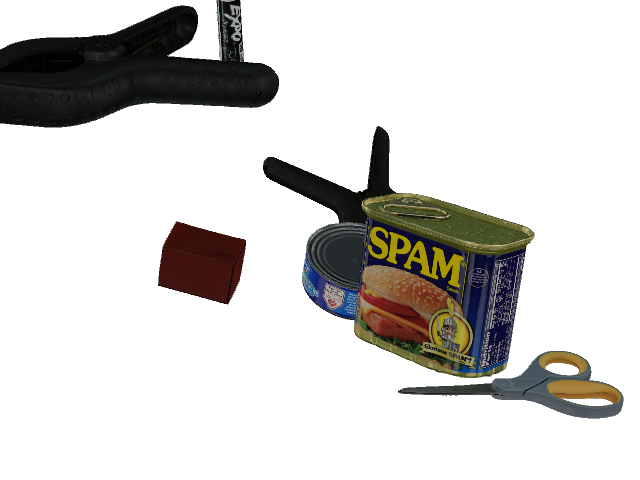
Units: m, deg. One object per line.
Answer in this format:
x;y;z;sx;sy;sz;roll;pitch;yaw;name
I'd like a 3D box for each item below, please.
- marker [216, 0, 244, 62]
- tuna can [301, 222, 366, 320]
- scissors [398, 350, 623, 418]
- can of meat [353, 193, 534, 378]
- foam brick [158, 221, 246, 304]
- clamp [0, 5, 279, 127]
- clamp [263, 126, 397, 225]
-0.068;-0.166;0.791;0.020;0.020;0.121;0;-44;-1;marker
0.029;0.024;0.839;0.086;0.034;0.086;7;36;-5;tuna can
0.167;0.122;0.950;0.201;0.016;0.096;8;27;-2;scissors
0.069;0.026;0.630;0.102;0.084;0.057;21;23;40;can of meat
-0.122;0.023;1.100;0.078;0.051;0.053;15;33;4;foam brick
-0.121;-0.101;0.610;0.171;0.039;0.120;-7;28;-21;clamp
0.041;-0.039;1.180;0.164;0.210;0.036;-13;-36;-22;clamp
